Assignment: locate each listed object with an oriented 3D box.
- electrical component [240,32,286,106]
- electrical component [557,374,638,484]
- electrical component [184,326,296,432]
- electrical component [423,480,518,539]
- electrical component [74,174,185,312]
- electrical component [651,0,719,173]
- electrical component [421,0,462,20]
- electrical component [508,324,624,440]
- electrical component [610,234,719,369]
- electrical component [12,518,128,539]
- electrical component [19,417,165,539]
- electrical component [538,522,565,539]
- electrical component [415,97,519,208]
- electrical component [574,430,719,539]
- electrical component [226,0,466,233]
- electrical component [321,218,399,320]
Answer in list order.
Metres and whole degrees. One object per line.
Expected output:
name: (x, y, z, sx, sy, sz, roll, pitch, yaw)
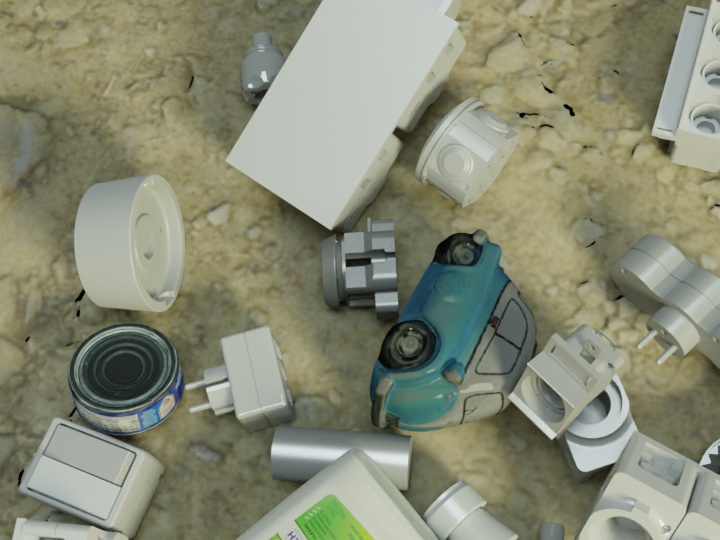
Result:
electrical component: (-0.083, -0.175, 0.930, 0.043, 0.043, 0.062, -8, 66, 3)
electrical component: (0.165, 0.102, 0.783, 0.050, 0.055, 0.089, -19, 67, -1)
electrical component: (-0.096, 0.089, 0.823, 0.077, 0.047, 0.065, -15, 67, 0)
electrical component: (0.078, 0.184, 0.766, 0.045, 0.045, 0.055, -40, 69, -10)
electrical component: (-0.186, -0.020, 0.848, 0.060, 0.108, 0.108, -2, 68, 13)
electrical component: (0.286, -0.145, 0.864, 0.079, 0.063, 0.121, 16, 71, 12)
electrical component: (0.037, -0.243, 0.929, 0.108, 0.060, 0.108, -1, 86, 15)
electrical component: (0.142, 0.073, 0.729, 0.064, 0.081, 0.042, -32, 67, -31)
electrical component: (0.237, 0.039, 0.791, 0.074, 0.052, 0.138, -41, 55, -10)
electrical component: (-0.208, 0.256, 0.746, 0.062, 0.089, 0.150, 4, 69, 8)
electrical component: (-0.206, 0.152, 0.803, 0.096, 0.061, 0.061, 18, 71, 13)
electrical component: (0.132, 0.209, 0.751, 0.048, 0.048, 0.062, 6, 62, 9)
electrical component: (0.085, -0.093, 0.859, 0.051, 0.080, 0.080, 38, 77, 13)
electrical component: (0.225, 0.189, 0.710, 0.150, 0.089, 0.062, 28, 32, 13)
electrical component: (-0.009, -0.136, 0.869, 0.105, 0.060, 0.186, 34, 95, 15)
electrical component: (0.000, 0.000, 0.843, 0.057, 0.058, 0.078, -3, 68, 2)
